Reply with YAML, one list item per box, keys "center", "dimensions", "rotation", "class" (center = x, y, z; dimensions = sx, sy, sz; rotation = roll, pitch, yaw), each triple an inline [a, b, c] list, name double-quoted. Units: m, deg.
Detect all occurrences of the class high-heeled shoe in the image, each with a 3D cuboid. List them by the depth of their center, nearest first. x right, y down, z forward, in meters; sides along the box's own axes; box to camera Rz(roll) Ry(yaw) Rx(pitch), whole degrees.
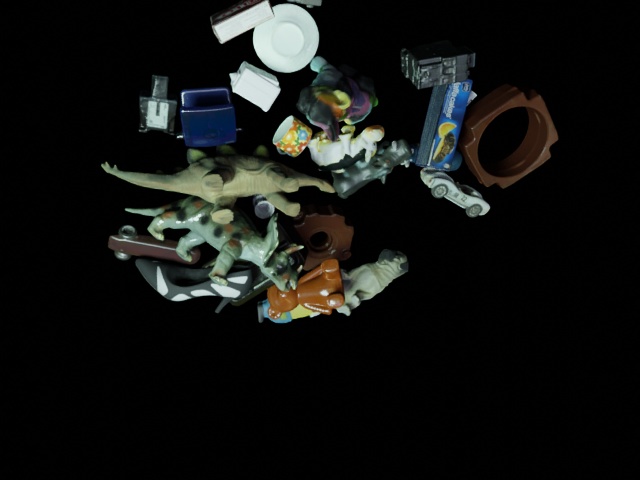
- center: [-0.276, 0.069, 1.192]
  dimensions: [0.249, 0.086, 0.145]
  rotation: [30, 113, -11]
  class: "high-heeled shoe"

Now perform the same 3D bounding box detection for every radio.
- center: [-0.146, 0.048, 1.245]
  dimensions: [0.230, 0.073, 0.131]
  rotation: [-31, 104, 20]
  class: "radio"

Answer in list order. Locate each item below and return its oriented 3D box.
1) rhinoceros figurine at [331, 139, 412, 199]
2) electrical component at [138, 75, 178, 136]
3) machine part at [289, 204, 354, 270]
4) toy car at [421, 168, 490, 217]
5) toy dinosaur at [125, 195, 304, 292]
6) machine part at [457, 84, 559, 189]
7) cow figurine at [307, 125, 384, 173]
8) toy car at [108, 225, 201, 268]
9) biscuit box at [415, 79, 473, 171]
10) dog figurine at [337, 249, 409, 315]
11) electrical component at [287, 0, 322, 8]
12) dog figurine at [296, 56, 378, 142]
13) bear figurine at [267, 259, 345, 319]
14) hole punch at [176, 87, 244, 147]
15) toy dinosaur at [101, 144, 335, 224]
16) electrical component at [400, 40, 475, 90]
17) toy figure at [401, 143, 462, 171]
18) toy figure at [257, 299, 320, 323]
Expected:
- center: [0.112, -0.165, 1.192]
  dimensions: [0.190, 0.112, 0.073]
  rotation: [-29, 122, 15]
  class: "rhinoceros figurine"
- center: [-0.319, -0.270, 1.059]
  dimensions: [0.075, 0.048, 0.119]
  rotation: [1, 121, -15]
  class: "electrical component"
- center: [-0.003, -0.004, 1.298]
  dimensions: [0.179, 0.056, 0.179]
  rotation: [-6, 121, -9]
  class: "machine part"
- center: [0.325, -0.117, 1.294]
  dimensions: [0.201, 0.074, 0.056]
  rotation: [25, 116, -26]
  class: "toy car"
- center: [-0.219, -0.027, 1.134]
  dimensions: [0.192, 0.405, 0.131]
  rotation: [-51, 167, -14]
  class: "toy dinosaur"
- center: [0.424, -0.238, 1.236]
  dimensions: [0.201, 0.087, 0.200]
  rotation: [-36, 123, 8]
  class: "machine part"
- center: [0.062, -0.191, 1.145]
  dimensions: [0.168, 0.068, 0.098]
  rotation: [-4, 117, 27]
  class: "cow figurine"
- center: [-0.373, 0.015, 1.222]
  dimensions: [0.202, 0.053, 0.089]
  rotation: [12, 139, -18]
  class: "toy car"
- center: [0.267, -0.253, 1.164]
  dimensions: [0.059, 0.063, 0.202]
  rotation: [10, 97, -20]
  class: "biscuit box"
- center: [0.124, 0.103, 1.383]
  dimensions: [0.190, 0.172, 0.121]
  rotation: [-21, 89, -29]
  class: "dog figurine"
- center: [-0.015, -0.474, 1.019]
  dimensions: [0.094, 0.021, 0.063]
  rotation: [0, 122, -14]
  class: "electrical component"
- center: [0.041, -0.264, 1.049]
  dimensions: [0.191, 0.219, 0.108]
  rotation: [13, 121, -20]
  class: "dog figurine"
- center: [-0.042, 0.119, 1.264]
  dimensions: [0.196, 0.120, 0.132]
  rotation: [-6, 166, 3]
  class: "bear figurine"
- center: [-0.224, -0.238, 1.081]
  dimensions: [0.142, 0.092, 0.115]
  rotation: [-9, 127, -12]
  class: "hole punch"
- center: [-0.197, -0.122, 1.089]
  dimensions: [0.471, 0.199, 0.105]
  rotation: [1, 120, -16]
  class: "toy dinosaur"
- center: [0.244, -0.361, 1.097]
  dimensions: [0.134, 0.115, 0.058]
  rotation: [-13, 128, -6]
  class: "electrical component"
- center: [0.250, -0.193, 1.239]
  dimensions: [0.154, 0.058, 0.064]
  rotation: [8, 124, -17]
  class: "toy figure"
- center: [-0.070, 0.162, 1.368]
  dimensions: [0.180, 0.082, 0.089]
  rotation: [-8, 135, -2]
  class: "toy figure"
